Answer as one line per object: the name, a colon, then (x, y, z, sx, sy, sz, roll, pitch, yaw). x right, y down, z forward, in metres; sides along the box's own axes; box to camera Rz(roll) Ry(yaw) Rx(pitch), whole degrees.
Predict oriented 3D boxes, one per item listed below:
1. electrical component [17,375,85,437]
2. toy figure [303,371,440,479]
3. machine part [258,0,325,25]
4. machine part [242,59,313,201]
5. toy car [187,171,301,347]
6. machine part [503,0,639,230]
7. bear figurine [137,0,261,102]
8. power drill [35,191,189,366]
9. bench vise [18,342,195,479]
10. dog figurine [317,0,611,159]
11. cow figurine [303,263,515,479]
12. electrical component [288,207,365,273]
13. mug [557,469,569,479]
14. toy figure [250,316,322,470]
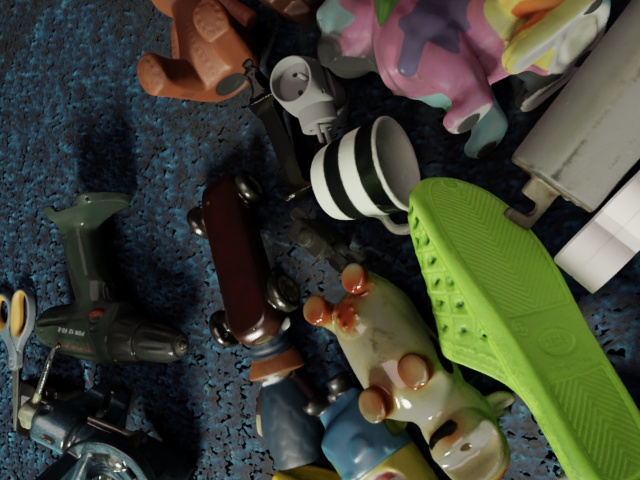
electrical component: (-0.373, 0.220, 0.719, 0.119, 0.047, 0.074, 8, 92, 26)
toy figure: (0.061, 0.204, 0.476, 0.180, 0.089, 0.082, 53, 124, 28)
machine part: (-0.018, -0.317, 0.541, 0.180, 0.056, 0.179, -1, 87, 27)
machine part: (-0.042, -0.108, 0.545, 0.039, 0.084, 0.139, -21, 87, -1)
toy car: (-0.081, 0.015, 0.553, 0.089, 0.053, 0.202, -37, 52, 20)
machine part: (0.226, -0.108, 0.398, 0.079, 0.079, 0.243, 40, 106, 22)
bear figurine: (-0.143, -0.248, 0.567, 0.120, 0.132, 0.196, -30, 82, 21)
power drill: (-0.256, 0.048, 0.651, 0.232, 0.086, 0.207, -10, 92, 30)
bench vise: (-0.259, 0.246, 0.560, 0.224, 0.240, 0.128, 34, 110, 4)
dog figurine: (0.096, -0.189, 0.453, 0.191, 0.108, 0.219, -45, 67, 20)
cow figurine: (0.083, 0.115, 0.455, 0.085, 0.127, 0.195, -48, 55, 18)
electrical component: (-0.001, -0.002, 0.520, 0.094, 0.063, 0.021, 41, 107, 23)
mug: (0.233, 0.202, 0.386, 0.109, 0.080, 0.107, -46, 61, 24)
toy figure: (-0.041, 0.147, 0.541, 0.058, 0.064, 0.154, 135, 122, -61)
